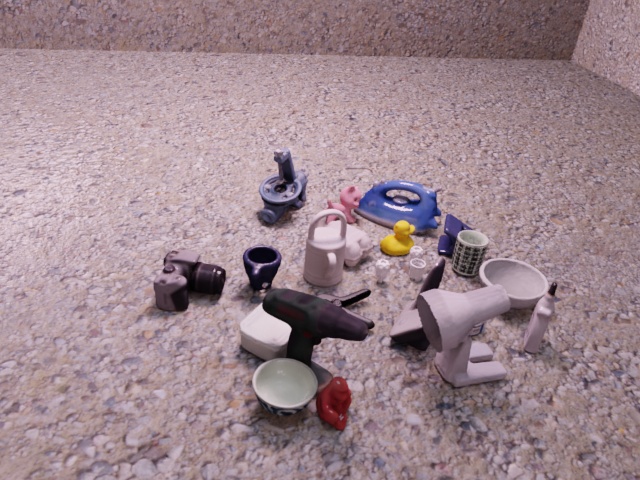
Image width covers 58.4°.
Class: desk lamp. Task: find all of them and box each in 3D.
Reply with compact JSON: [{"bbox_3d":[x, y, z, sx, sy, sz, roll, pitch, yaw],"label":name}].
[{"bbox_3d":[0.289,0.185,1.155,0.203,0.214,0.117,-5,35,-16],"label":"desk lamp"}]

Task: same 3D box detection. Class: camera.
[{"bbox_3d":[-0.293,0.086,1.312,0.136,0.101,0.143,9,33,4],"label":"camera"}]

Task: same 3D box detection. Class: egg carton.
[{"bbox_3d":[0.059,0.008,1.518,0.150,0.069,0.107,27,38,28],"label":"egg carton"}]

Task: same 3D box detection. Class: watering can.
[{"bbox_3d":[0.011,0.005,1.400,0.101,0.194,0.172,-17,40,-31],"label":"watering can"}]

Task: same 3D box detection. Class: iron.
[{"bbox_3d":[0.229,-0.117,1.670,0.258,0.141,0.119,14,34,11],"label":"iron"}]

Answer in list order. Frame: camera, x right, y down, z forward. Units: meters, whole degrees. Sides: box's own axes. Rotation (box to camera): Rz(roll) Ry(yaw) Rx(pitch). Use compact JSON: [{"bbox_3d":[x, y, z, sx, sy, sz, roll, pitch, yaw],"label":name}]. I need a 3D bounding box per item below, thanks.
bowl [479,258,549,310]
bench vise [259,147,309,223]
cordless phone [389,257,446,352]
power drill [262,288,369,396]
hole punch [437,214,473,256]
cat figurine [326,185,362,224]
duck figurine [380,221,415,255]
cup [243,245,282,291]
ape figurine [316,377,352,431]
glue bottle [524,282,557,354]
[{"bbox_3d":[0.469,0.120,1.412,0.167,0.075,0.167,4,33,-3],"label":"bowl"},{"bbox_3d":[-0.103,-0.180,1.638,0.121,0.220,0.207,10,33,7],"label":"bench vise"},{"bbox_3d":[0.222,0.134,1.248,0.094,0.185,0.148,18,35,17],"label":"cordless phone"},{"bbox_3d":[-0.014,0.193,1.097,0.228,0.208,0.076,26,38,27],"label":"power drill"},{"bbox_3d":[0.384,-0.012,1.582,0.101,0.091,0.109,12,34,9],"label":"hole punch"},{"bbox_3d":[0.069,-0.109,1.652,0.128,0.118,0.067,-16,39,-30],"label":"cat figurine"},{"bbox_3d":[0.214,-0.011,1.558,0.105,0.086,0.077,-12,37,-26],"label":"duck figurine"},{"bbox_3d":[-0.140,0.080,1.352,0.091,0.095,0.118,9,33,4],"label":"cup"},{"bbox_3d":[0.030,0.293,1.060,0.078,0.092,0.076,-24,44,-37],"label":"ape figurine"},{"bbox_3d":[0.489,0.164,1.258,0.037,0.173,0.078,17,35,17],"label":"glue bottle"}]
